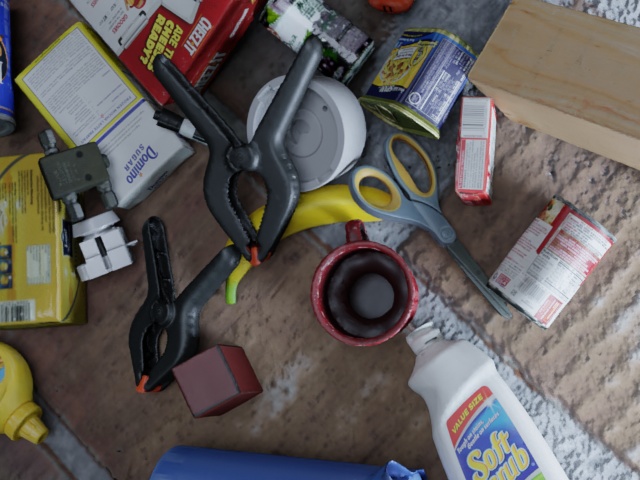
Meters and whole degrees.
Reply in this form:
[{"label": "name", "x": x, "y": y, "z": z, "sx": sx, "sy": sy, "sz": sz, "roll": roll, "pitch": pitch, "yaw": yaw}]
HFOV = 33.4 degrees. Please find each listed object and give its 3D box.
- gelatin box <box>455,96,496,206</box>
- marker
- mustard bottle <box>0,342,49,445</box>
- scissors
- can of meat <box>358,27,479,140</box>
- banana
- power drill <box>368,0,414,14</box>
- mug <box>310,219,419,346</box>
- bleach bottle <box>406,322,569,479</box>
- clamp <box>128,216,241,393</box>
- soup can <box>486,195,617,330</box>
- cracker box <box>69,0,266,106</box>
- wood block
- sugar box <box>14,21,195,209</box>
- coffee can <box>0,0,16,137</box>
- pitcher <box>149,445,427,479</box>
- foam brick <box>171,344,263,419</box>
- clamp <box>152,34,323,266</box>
[{"label": "gelatin box", "x": 0.141, "y": -0.079, "z": 0.966, "sx": 0.030, "sy": 0.073, "sz": 0.089, "roll": 4, "pitch": 85, "yaw": 13}, {"label": "marker", "x": -0.104, "y": -0.098, "z": 1.032, "sx": 0.121, "sy": 0.020, "sz": 0.020, "roll": 22, "pitch": 89, "yaw": -7}, {"label": "mustard bottle", "x": -0.346, "y": 0.139, "z": 1.066, "sx": 0.192, "sy": 0.058, "sz": 0.096, "roll": 36, "pitch": 87, "yaw": 15}, {"label": "scissors", "x": 0.095, "y": -0.005, "z": 0.981, "sx": 0.096, "sy": 0.016, "sz": 0.202, "roll": -20, "pitch": 79, "yaw": -20}, {"label": "can of meat", "x": 0.091, "y": -0.145, "z": 0.973, "sx": 0.057, "sy": 0.102, "sz": 0.084, "roll": 32, "pitch": 89, "yaw": -24}, {"label": "banana", "x": -0.019, "y": -0.012, "z": 1.019, "sx": 0.198, "sy": 0.037, "sz": 0.069, "roll": -28, "pitch": 104, "yaw": 12}, {"label": "power drill", "x": 0.018, "y": -0.318, "z": 1.030, "sx": 0.188, "sy": 0.057, "sz": 0.184, "roll": 10, "pitch": 84, "yaw": 15}, {"label": "mug", "x": 0.043, "y": 0.038, "z": 0.973, "sx": 0.093, "sy": 0.081, "sz": 0.117, "roll": -15, "pitch": 81, "yaw": 11}, {"label": "bleach bottle", "x": 0.146, "y": 0.190, "z": 0.943, "sx": 0.102, "sy": 0.068, "sz": 0.251, "roll": -33, "pitch": 76, "yaw": 7}, {"label": "clamp", "x": -0.135, "y": 0.067, "z": 1.024, "sx": 0.120, "sy": 0.039, "sz": 0.171, "roll": 8, "pitch": 90, "yaw": 40}, {"label": "soup can", "x": 0.204, "y": 0.020, "z": 0.944, "sx": 0.068, "sy": 0.068, "sz": 0.102, "roll": 38, "pitch": 94, "yaw": 14}, {"label": "cracker box", "x": -0.160, "y": -0.264, "z": 1.031, "sx": 0.214, "sy": 0.072, "sz": 0.164, "roll": 48, "pitch": 123, "yaw": 13}, {"label": "wood block", "x": 0.241, "y": -0.126, "z": 0.895, "sx": 0.206, "sy": 0.090, "sz": 0.090, "roll": 30, "pitch": 90, "yaw": 43}, {"label": "sugar box", "x": -0.216, "y": -0.125, "z": 1.072, "sx": 0.093, "sy": 0.048, "sz": 0.176, "roll": -41, "pitch": 80, "yaw": 6}, {"label": "coffee can", "x": -0.364, "y": -0.180, "z": 1.082, "sx": 0.103, "sy": 0.102, "sz": 0.140, "roll": -6, "pitch": 82, "yaw": 12}, {"label": "pitcher", "x": -0.029, "y": 0.263, "z": 0.951, "sx": 0.243, "sy": 0.145, "sz": 0.149, "roll": 5, "pitch": 73, "yaw": 17}, {"label": "foam brick", "x": -0.095, "y": 0.132, "z": 0.998, "sx": 0.053, "sy": 0.078, "sz": 0.051, "roll": -29, "pitch": 78, "yaw": 7}, {"label": "clamp", "x": -0.076, "y": -0.082, "z": 0.978, "sx": 0.165, "sy": 0.036, "sz": 0.210, "roll": 4, "pitch": 102, "yaw": 20}]
